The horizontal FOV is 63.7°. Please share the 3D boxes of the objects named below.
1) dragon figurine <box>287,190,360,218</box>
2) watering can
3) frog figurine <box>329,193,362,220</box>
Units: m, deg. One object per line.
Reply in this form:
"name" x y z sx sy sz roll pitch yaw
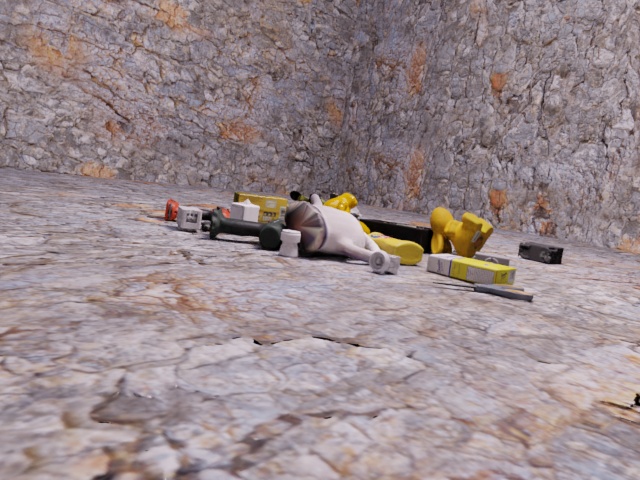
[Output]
"dragon figurine" 0.006 -0.096 1.898 0.412 0.122 0.242 13 1 30
"watering can" 0.005 -0.043 1.282 0.223 0.103 0.353 11 22 -41
"frog figurine" 0.101 -0.113 2.214 0.137 0.125 0.156 2 -35 40
